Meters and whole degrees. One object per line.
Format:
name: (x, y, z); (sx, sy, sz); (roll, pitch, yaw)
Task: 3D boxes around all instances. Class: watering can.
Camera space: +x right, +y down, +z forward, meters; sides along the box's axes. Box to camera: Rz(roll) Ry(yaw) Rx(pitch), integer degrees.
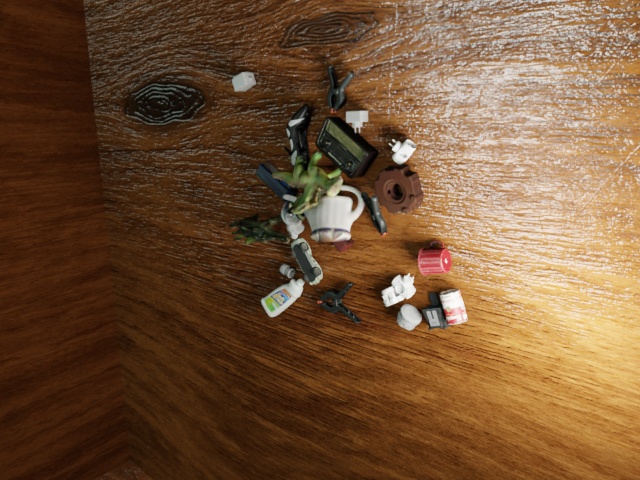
watering can: (0.006, -0.098, 1.941); (0.347, 0.102, 0.228); (-4, 68, 26)

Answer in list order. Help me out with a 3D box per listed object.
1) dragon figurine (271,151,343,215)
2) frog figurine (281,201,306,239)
dragon figurine: (-0.066, -0.199, 1.931); (0.408, 0.248, 0.120); (-9, 135, 39)
frog figurine: (-0.111, -0.086, 2.095); (0.156, 0.122, 0.141); (123, 151, -44)
